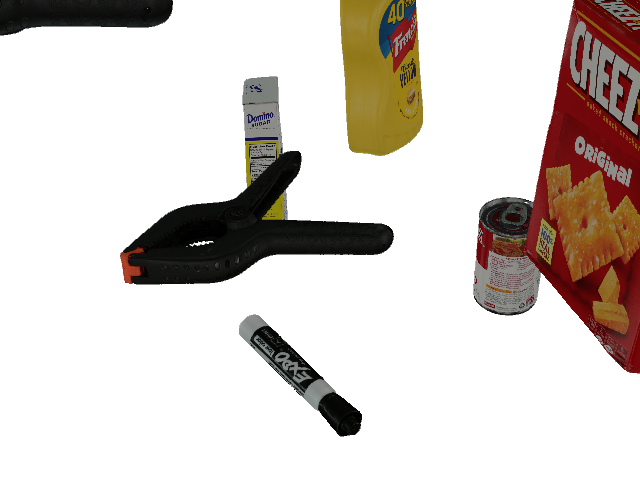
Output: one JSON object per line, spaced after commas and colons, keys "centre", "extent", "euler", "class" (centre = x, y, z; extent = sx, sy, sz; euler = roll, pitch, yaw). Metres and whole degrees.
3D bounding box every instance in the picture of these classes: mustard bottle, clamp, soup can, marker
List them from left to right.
{"centre": [-0.176, -0.140, 0.603], "extent": [0.171, 0.039, 0.120], "euler": [-7, 23, -14], "class": "clamp"}
{"centre": [-0.067, -0.014, 0.882], "extent": [0.209, 0.036, 0.165], "euler": [-15, 35, -18], "class": "clamp"}
{"centre": [-0.013, 0.085, 0.675], "extent": [0.020, 0.020, 0.121], "euler": [0, 27, -39], "class": "marker"}
{"centre": [0.052, -0.176, 0.911], "extent": [0.058, 0.191, 0.096], "euler": [11, 34, 27], "class": "mustard bottle"}
{"centre": [0.192, 0.017, 1.082], "extent": [0.068, 0.102, 0.068], "euler": [-1, 36, 1], "class": "soup can"}

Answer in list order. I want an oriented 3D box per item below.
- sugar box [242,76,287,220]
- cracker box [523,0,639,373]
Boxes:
{"centre": [-0.065, -0.091, 1.228], "extent": [0.048, 0.176, 0.093], "euler": [-5, 26, 0], "class": "sugar box"}
{"centre": [0.218, -0.041, 0.739], "extent": [0.072, 0.214, 0.164], "euler": [-7, 34, -15], "class": "cracker box"}
